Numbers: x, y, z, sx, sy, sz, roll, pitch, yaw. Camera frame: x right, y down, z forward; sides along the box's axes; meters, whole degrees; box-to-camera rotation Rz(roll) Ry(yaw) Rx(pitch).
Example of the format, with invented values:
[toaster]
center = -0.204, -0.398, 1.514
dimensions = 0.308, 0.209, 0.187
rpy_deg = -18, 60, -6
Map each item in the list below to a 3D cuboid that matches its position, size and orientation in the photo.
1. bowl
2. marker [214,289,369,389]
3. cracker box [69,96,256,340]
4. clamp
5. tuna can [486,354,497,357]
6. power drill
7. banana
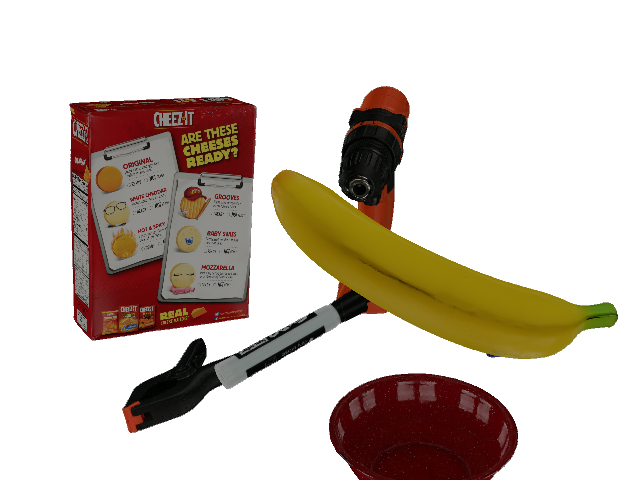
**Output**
[bowl]
center = 0.088, 0.182, 0.926
dimensions = 0.162, 0.055, 0.162
rpy_deg = -1, 28, 0
[marker]
center = -0.017, 0.066, 0.738
dimensions = 0.121, 0.020, 0.020
rpy_deg = -28, 10, -19
[cracker box]
center = -0.150, -0.025, 1.010
dimensions = 0.163, 0.214, 0.072
rpy_deg = -7, 18, -29
[clamp]
center = -0.131, 0.148, 1.120
dimensions = 0.120, 0.039, 0.171
rpy_deg = -10, 19, 35
[tuna can]
center = 0.215, 0.097, 1.284
dimensions = 0.034, 0.086, 0.086
rpy_deg = -8, -3, 21
[power drill]
center = 0.048, -0.029, 0.982
dimensions = 0.057, 0.188, 0.184
rpy_deg = 9, 31, 9
[banana]
center = 0.046, 0.015, 0.536
dimensions = 0.198, 0.037, 0.069
rpy_deg = 25, 19, 20
